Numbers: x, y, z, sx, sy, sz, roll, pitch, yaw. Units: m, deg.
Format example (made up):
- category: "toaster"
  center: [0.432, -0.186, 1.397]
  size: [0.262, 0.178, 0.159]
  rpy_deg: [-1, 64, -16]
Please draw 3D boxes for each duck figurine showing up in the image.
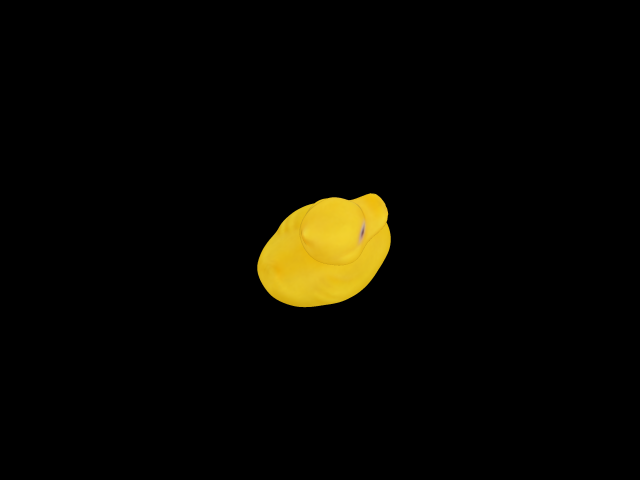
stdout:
- category: "duck figurine"
  center: [0.004, 0.001, 0.400]
  size: [0.104, 0.086, 0.077]
  rpy_deg: [-27, 76, -7]
